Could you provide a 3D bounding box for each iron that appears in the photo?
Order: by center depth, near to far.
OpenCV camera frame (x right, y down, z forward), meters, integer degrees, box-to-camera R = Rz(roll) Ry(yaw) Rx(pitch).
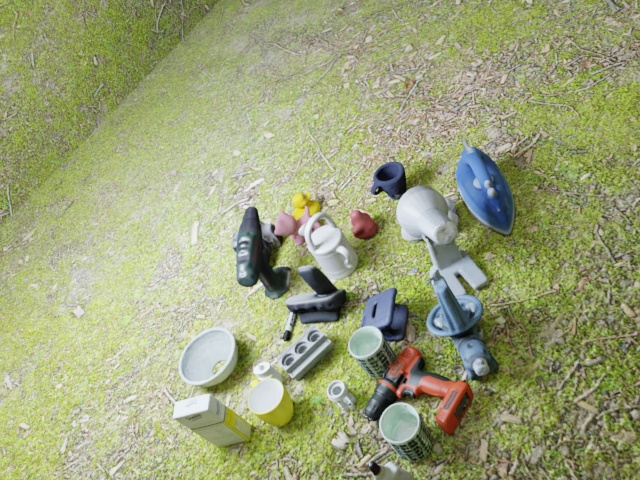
[{"bbox_3d":[0.410,-0.139,1.423,0.118,0.142,0.258,-24,41,11],"label":"iron"}]

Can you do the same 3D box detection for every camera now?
[{"bbox_3d":[-0.196,0.021,1.683,0.143,0.101,0.137,-15,44,20],"label":"camera"}]

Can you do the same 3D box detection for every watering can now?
[{"bbox_3d":[0.012,0.007,1.492,0.172,0.195,0.101,2,52,34],"label":"watering can"}]

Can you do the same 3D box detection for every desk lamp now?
[{"bbox_3d":[0.279,-0.002,1.316,0.118,0.214,0.202,-32,41,2],"label":"desk lamp"}]

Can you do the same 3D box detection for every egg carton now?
[{"bbox_3d":[0.280,-0.051,1.475,0.150,0.070,0.107,-17,43,18],"label":"egg carton"}]

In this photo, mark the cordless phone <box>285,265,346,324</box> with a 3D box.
[{"bbox_3d":[-0.029,0.121,1.414,0.147,0.186,0.094,-12,45,22],"label":"cordless phone"}]

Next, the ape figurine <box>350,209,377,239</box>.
[{"bbox_3d":[0.111,-0.049,1.563,0.075,0.092,0.078,22,64,44],"label":"ape figurine"}]

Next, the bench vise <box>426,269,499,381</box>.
[{"bbox_3d":[0.288,0.162,1.145,0.121,0.220,0.206,-38,41,-6],"label":"bench vise"}]

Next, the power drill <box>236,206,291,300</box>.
[{"bbox_3d":[-0.159,0.051,1.547,0.075,0.209,0.229,-15,44,20],"label":"power drill"}]

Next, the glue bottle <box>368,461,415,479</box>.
[{"bbox_3d":[0.123,0.432,1.022,0.078,0.174,0.037,-45,42,-14],"label":"glue bottle"}]

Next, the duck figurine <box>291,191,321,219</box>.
[{"bbox_3d":[-0.056,-0.100,1.724,0.105,0.086,0.077,-44,42,-13],"label":"duck figurine"}]

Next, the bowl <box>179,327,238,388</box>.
[{"bbox_3d":[-0.272,0.312,1.467,0.167,0.075,0.167,-17,43,17],"label":"bowl"}]

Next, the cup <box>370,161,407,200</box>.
[{"bbox_3d":[0.197,-0.149,1.604,0.118,0.095,0.091,-44,42,-13],"label":"cup"}]

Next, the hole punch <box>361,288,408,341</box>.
[{"bbox_3d":[0.142,0.175,1.325,0.100,0.091,0.108,-8,47,26],"label":"hole punch"}]

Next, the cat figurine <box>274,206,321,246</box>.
[{"bbox_3d":[-0.074,-0.048,1.660,0.128,0.118,0.067,-35,41,-3],"label":"cat figurine"}]
